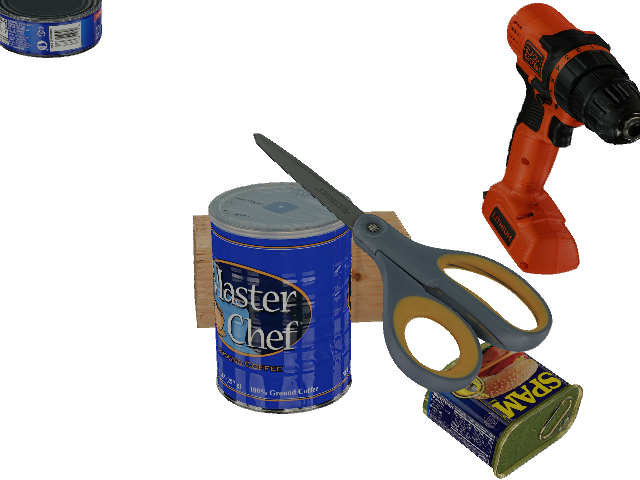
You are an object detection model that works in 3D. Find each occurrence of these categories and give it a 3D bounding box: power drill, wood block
[{"bbox_3d":[0.185,-0.069,0.827,0.057,0.188,0.184,-2,34,-13],"label":"power drill"},{"bbox_3d":[-0.022,0.027,1.061,0.206,0.091,0.090,-1,19,-8],"label":"wood block"}]

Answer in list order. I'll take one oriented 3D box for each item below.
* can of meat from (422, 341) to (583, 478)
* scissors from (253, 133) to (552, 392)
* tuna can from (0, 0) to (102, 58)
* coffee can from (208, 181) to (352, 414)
[{"bbox_3d":[0.146,0.131,0.862,0.101,0.057,0.084,-24,44,-35],"label":"can of meat"},{"bbox_3d":[0.024,0.012,0.568,0.202,0.016,0.096,28,52,16],"label":"scissors"},{"bbox_3d":[-0.215,-0.176,0.839,0.086,0.034,0.086,4,35,-3],"label":"tuna can"},{"bbox_3d":[-0.028,0.039,0.776,0.103,0.140,0.103,0,21,0],"label":"coffee can"}]
